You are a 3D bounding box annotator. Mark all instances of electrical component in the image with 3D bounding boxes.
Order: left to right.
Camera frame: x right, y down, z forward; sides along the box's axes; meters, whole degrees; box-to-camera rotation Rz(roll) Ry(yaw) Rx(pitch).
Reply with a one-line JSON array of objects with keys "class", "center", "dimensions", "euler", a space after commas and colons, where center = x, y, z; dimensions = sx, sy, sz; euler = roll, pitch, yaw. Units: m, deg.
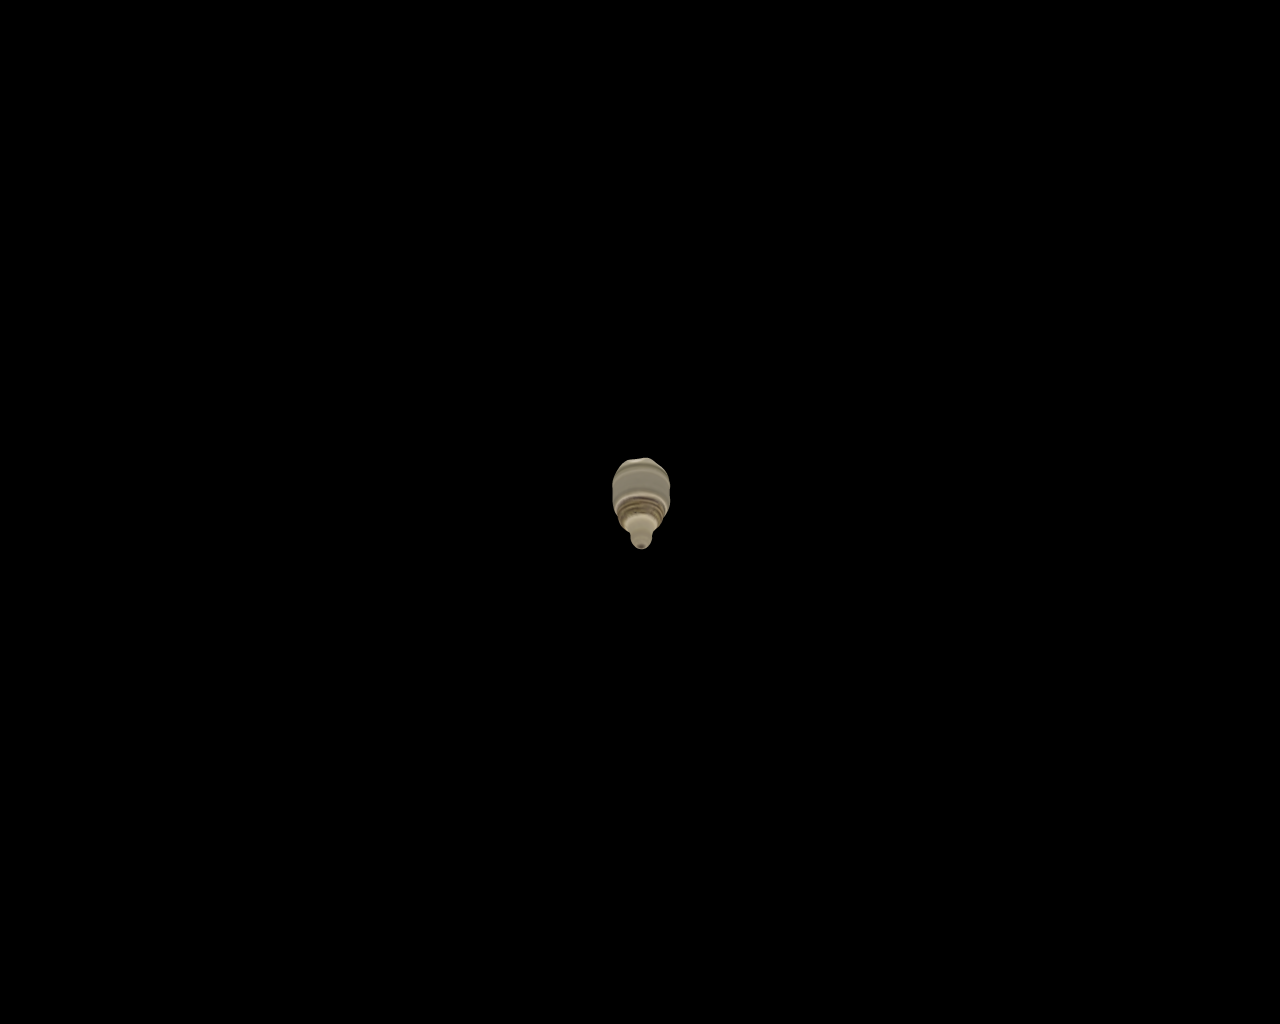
[{"class": "electrical component", "center": [0.001, -0.003, 0.650], "dimensions": [0.035, 0.061, 0.035], "euler": [0, -40, 0]}]
